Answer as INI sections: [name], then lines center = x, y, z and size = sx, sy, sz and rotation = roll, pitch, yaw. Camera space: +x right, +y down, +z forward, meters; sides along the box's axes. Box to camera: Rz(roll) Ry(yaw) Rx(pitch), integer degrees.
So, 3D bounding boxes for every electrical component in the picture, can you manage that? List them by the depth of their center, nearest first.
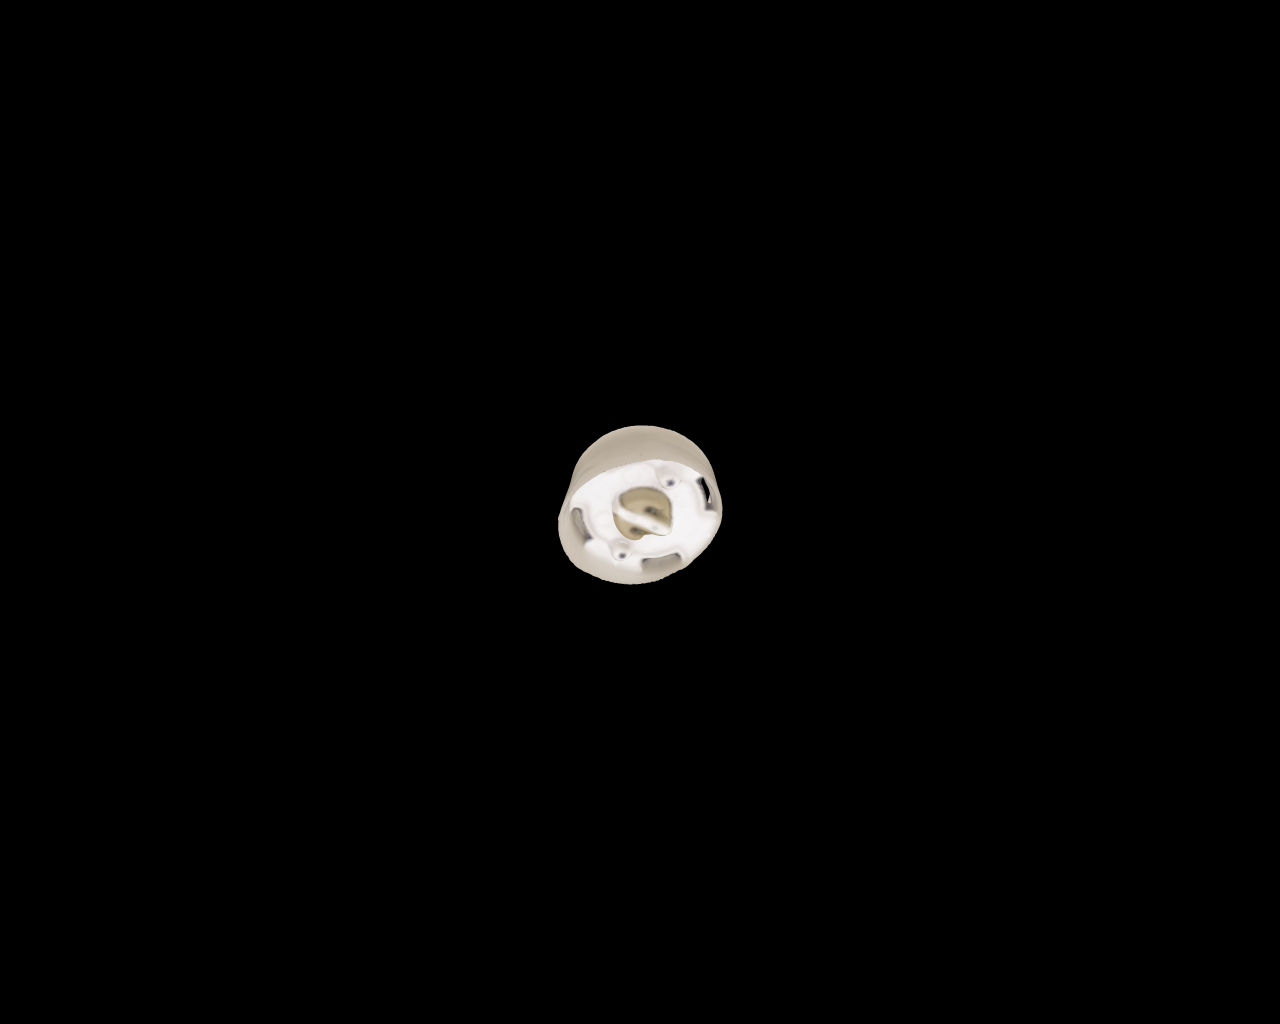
[electrical component]
center = 0.001, -0.003, 0.650
size = 0.099, 0.099, 0.064
rotation = 0, 34, 0
